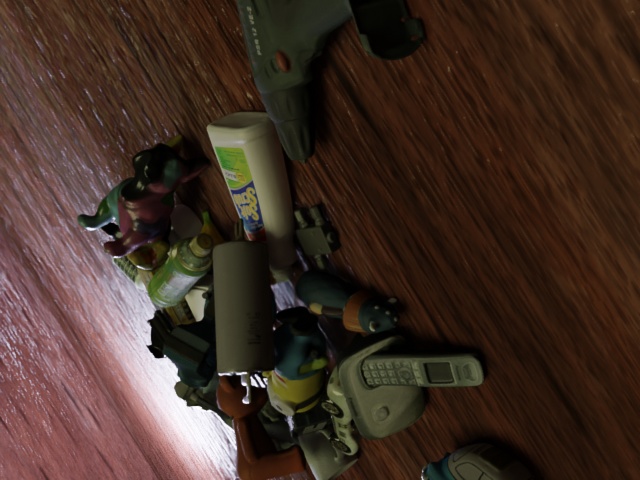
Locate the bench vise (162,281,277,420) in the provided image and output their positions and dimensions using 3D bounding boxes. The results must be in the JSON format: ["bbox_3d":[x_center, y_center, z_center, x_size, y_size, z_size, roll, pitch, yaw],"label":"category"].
[{"bbox_3d":[-0.136,0.145,0.839,0.129,0.223,0.240,11,170,17],"label":"bench vise"}]

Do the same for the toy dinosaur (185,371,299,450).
[{"bbox_3d":[-0.148,0.352,1.105,0.405,0.131,0.192,40,167,8],"label":"toy dinosaur"}]

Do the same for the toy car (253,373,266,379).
[{"bbox_3d":[-0.171,0.214,0.987,0.089,0.053,0.202,21,174,42],"label":"toy car"}]

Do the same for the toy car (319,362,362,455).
[{"bbox_3d":[0.044,0.253,0.807,0.056,0.073,0.201,12,137,23],"label":"toy car"}]

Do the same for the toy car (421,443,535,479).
[{"bbox_3d":[0.210,0.306,0.658,0.162,0.109,0.102,37,118,44],"label":"toy car"}]

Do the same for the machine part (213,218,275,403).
[{"bbox_3d":[-0.101,0.090,0.713,0.079,0.079,0.243,-26,64,55],"label":"machine part"}]

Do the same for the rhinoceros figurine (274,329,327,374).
[{"bbox_3d":[-0.037,0.201,0.893,0.112,0.073,0.190,32,137,15],"label":"rhinoceros figurine"}]

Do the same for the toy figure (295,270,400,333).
[{"bbox_3d":[0.038,0.084,0.713,0.155,0.064,0.057,23,168,33],"label":"toy figure"}]

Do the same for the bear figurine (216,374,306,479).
[{"bbox_3d":[-0.110,0.323,0.959,0.120,0.132,0.196,103,155,-67],"label":"bear figurine"}]

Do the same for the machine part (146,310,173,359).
[{"bbox_3d":[-0.319,0.199,1.088,0.084,0.039,0.138,45,141,10],"label":"machine part"}]

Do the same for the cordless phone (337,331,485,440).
[{"bbox_3d":[0.124,0.186,0.685,0.184,0.089,0.146,-6,116,30],"label":"cordless phone"}]

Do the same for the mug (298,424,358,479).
[{"bbox_3d":[0.006,0.364,0.953,0.107,0.081,0.109,49,154,26],"label":"mug"}]

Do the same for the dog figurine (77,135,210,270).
[{"bbox_3d":[-0.271,-0.066,0.893,0.109,0.219,0.191,44,180,22],"label":"dog figurine"}]

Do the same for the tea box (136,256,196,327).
[{"bbox_3d":[-0.289,0.109,1.096,0.068,0.098,0.169,7,121,47],"label":"tea box"}]

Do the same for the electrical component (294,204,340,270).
[{"bbox_3d":[-0.001,-0.002,0.728,0.063,0.021,0.094,-4,113,51],"label":"electrical component"}]

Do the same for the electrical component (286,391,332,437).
[{"bbox_3d":[-0.012,0.278,0.873,0.119,0.075,0.048,110,146,-56],"label":"electrical component"}]

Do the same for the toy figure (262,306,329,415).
[{"bbox_3d":[-0.029,0.174,0.760,0.082,0.089,0.180,-113,26,-54],"label":"toy figure"}]

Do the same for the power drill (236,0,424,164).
[{"bbox_3d":[0.001,-0.194,0.537,0.207,0.086,0.231,6,119,57],"label":"power drill"}]
